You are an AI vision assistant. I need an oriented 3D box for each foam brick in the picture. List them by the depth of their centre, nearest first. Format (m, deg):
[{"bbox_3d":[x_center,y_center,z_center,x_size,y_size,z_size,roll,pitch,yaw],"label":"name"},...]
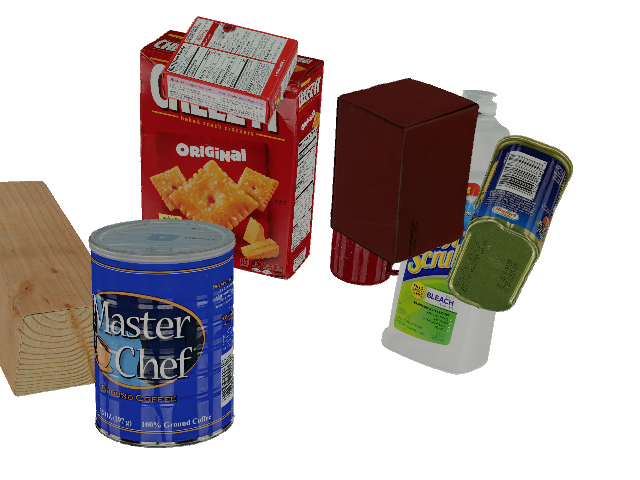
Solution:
[{"bbox_3d":[0.042,-0.037,0.547,0.052,0.078,0.051,-19,36,-34],"label":"foam brick"}]

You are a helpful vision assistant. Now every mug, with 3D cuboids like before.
[{"bbox_3d":[0.066,0.009,1.377,0.117,0.081,0.093,17,27,25],"label":"mug"}]

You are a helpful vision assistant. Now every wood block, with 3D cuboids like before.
[{"bbox_3d":[-0.269,0.037,0.988,0.090,0.091,0.206,-6,37,-34],"label":"wood block"}]

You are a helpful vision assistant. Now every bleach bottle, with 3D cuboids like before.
[{"bbox_3d":[0.120,-0.012,0.969,0.103,0.251,0.067,19,21,38],"label":"bleach bottle"}]

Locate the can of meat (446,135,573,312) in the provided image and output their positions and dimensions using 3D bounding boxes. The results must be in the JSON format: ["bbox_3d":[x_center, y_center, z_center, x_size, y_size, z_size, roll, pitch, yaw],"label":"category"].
[{"bbox_3d":[0.133,-0.009,0.760,0.057,0.083,0.102,22,-36,8],"label":"can of meat"}]

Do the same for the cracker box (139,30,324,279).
[{"bbox_3d":[-0.090,-0.080,1.037,0.164,0.214,0.072,14,32,15],"label":"cracker box"}]

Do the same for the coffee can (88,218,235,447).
[{"bbox_3d":[-0.113,0.064,0.769,0.103,0.140,0.103,1,14,0],"label":"coffee can"}]

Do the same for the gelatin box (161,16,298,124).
[{"bbox_3d":[-0.070,-0.133,0.831,0.089,0.073,0.030,15,-39,8],"label":"gelatin box"}]
